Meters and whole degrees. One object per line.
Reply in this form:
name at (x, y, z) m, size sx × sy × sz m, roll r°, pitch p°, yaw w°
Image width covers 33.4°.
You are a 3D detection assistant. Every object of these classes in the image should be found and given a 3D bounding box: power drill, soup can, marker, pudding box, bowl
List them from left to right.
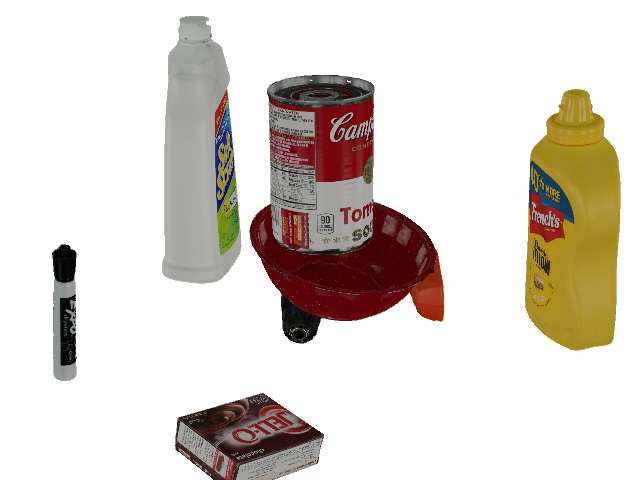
marker at (-0.208, 0.059, 0.867) m, size 0.020 × 0.121 × 0.020 m, roll 5°, pitch 26°, yaw -3°
pudding box at (-0.067, 0.190, 1.009) m, size 0.113 × 0.039 × 0.090 m, roll -12°, pitch 28°, yaw -44°
soup can at (0.001, -0.049, 0.689) m, size 0.068 × 0.102 × 0.068 m, roll -1°, pitch 22°, yaw 0°
bowl at (0.016, 0.022, 0.925) m, size 0.162 × 0.055 × 0.162 m, roll 7°, pitch 31°, yaw -4°
power drill at (0.048, 0.060, 1.241) m, size 0.187 × 0.057 × 0.184 m, roll -1°, pitch 28°, yaw 3°

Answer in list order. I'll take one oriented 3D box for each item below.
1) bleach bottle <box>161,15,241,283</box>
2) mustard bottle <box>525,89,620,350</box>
bleach bottle at (-0.120, -0.091, 1.048) m, size 0.068 × 0.251 × 0.102 m, roll 6°, pitch 25°, yaw 12°
mustard bottle at (0.190, -0.020, 0.803) m, size 0.058 × 0.192 × 0.096 m, roll -8°, pitch 27°, yaw -9°
